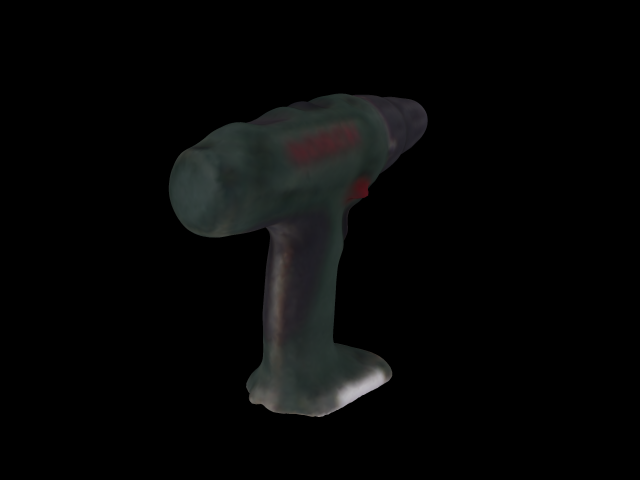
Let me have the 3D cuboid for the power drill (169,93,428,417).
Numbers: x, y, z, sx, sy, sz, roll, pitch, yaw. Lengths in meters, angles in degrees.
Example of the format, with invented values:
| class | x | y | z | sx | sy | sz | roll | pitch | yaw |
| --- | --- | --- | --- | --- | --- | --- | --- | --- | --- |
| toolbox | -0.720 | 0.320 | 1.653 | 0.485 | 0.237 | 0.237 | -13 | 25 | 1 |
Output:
| class | x | y | z | sx | sy | sz | roll | pitch | yaw |
| --- | --- | --- | --- | --- | --- | --- | --- | --- | --- |
| power drill | 0.004 | 0.001 | 0.400 | 0.075 | 0.208 | 0.230 | 7 | 11 | 39 |
